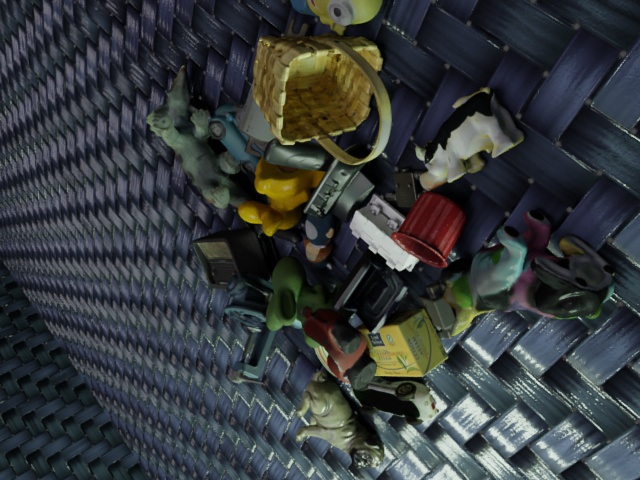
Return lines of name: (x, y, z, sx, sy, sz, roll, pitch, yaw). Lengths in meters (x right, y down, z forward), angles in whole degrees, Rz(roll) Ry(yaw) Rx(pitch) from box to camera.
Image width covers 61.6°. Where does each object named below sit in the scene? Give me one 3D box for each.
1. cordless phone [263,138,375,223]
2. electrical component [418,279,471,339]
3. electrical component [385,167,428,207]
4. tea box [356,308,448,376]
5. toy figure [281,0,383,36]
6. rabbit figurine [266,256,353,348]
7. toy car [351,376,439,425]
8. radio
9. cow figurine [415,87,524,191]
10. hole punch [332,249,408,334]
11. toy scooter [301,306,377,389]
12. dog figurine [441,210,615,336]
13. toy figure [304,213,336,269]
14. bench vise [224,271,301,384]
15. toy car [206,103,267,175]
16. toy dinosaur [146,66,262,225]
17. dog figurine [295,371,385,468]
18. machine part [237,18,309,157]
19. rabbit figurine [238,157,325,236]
cordless phone: (-0.016, -0.102, 0.892, 0.146, 0.184, 0.089, 126, 143, -46)
electrical component: (0.205, 0.115, 0.887, 0.102, 0.045, 0.078, 67, 168, 0)
electrical component: (0.142, -0.085, 0.862, 0.094, 0.021, 0.063, 4, 112, 46)
tea box: (0.135, 0.183, 0.951, 0.098, 0.068, 0.169, 62, 153, 1)
toy figure: (0.014, -0.373, 0.803, 0.180, 0.089, 0.082, 35, 163, 42)
rabbit figurine: (-0.037, 0.117, 1.044, 0.170, 0.159, 0.121, 48, 148, 0)
toy car: (0.138, 0.306, 1.048, 0.202, 0.056, 0.073, -5, 112, 49)
radio: (-0.207, 0.046, 1.235, 0.230, 0.073, 0.131, -2, 110, 59)
cow figurine: (0.189, -0.134, 0.748, 0.167, 0.068, 0.098, -31, 87, 50)
hole punch: (0.086, 0.086, 0.932, 0.092, 0.116, 0.142, 29, 104, -3)
toy scooter: (0.027, 0.178, 0.942, 0.135, 0.075, 0.183, 31, 156, 37)
dog figurine: (0.268, 0.073, 0.752, 0.192, 0.108, 0.219, 42, 140, 19)
toy figure: (-0.002, -0.004, 1.033, 0.064, 0.058, 0.154, -104, 17, -54)
bench vise: (-0.114, 0.181, 1.101, 0.129, 0.240, 0.223, -5, 148, 41)
toy car: (-0.132, -0.206, 1.032, 0.103, 0.109, 0.161, -38, 89, 29)
toy dinosaur: (-0.243, -0.167, 1.146, 0.404, 0.131, 0.192, 60, 170, -3)
dog figurine: (0.057, 0.386, 1.160, 0.191, 0.121, 0.172, 12, 116, 23)
machine part: (-0.081, -0.259, 0.928, 0.079, 0.079, 0.243, 37, 115, 28)
rabbit figurine: (-0.067, -0.075, 1.011, 0.122, 0.162, 0.173, 31, 149, 16)
